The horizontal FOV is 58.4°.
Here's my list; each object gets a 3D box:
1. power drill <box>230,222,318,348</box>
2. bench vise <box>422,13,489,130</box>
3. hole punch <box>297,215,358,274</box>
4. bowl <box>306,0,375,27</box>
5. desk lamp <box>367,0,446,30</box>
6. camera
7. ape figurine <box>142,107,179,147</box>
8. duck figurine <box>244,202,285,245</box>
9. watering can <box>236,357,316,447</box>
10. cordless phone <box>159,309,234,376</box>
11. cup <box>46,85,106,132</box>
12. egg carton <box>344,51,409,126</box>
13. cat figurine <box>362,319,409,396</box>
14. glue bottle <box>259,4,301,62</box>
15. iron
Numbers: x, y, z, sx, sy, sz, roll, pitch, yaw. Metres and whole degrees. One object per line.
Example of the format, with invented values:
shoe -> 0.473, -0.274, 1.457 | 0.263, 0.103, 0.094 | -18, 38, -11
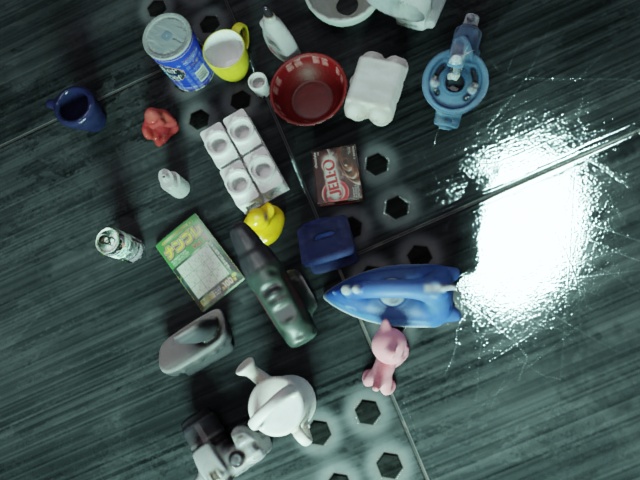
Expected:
power drill -> -0.074, 0.086, 1.024 | 0.075, 0.208, 0.229 | -32, 74, 2
bench vise -> 0.247, -0.334, 1.055 | 0.121, 0.220, 0.207 | -4, 77, 9
hole punch -> 0.010, 0.004, 1.088 | 0.108, 0.091, 0.101 | -17, 75, 6
bowl -> 0.054, -0.513, 1.202 | 0.167, 0.075, 0.167 | -2, 78, 9
desk lamp -> 0.179, -0.498, 1.105 | 0.117, 0.214, 0.203 | 22, 82, 14
camera -> -0.183, 0.368, 1.037 | 0.143, 0.101, 0.136 | -36, 74, 1
ape figurine -> -0.341, -0.248, 1.202 | 0.077, 0.092, 0.076 | 2, 78, 10
duck figurine -> -0.121, -0.032, 1.121 | 0.077, 0.086, 0.104 | 44, 88, 16
watering can -> -0.079, 0.282, 0.989 | 0.172, 0.194, 0.101 | 26, 83, 14
cordless phone -> -0.245, 0.186, 1.043 | 0.147, 0.185, 0.094 | -35, 74, 1
cup -> -0.518, -0.273, 1.236 | 0.117, 0.095, 0.092 | 8, 79, 11
egg carton -> 0.112, -0.304, 1.149 | 0.107, 0.069, 0.150 | 15, 81, 13
cat figurine -> 0.117, 0.209, 1.012 | 0.067, 0.118, 0.128 | 19, 82, 13
glue bottle -> -0.089, -0.421, 1.155 | 0.078, 0.173, 0.037 | 37, 86, 15
iron -> 0.122, 0.094, 1.023 | 0.258, 0.141, 0.119 | -2, 77, 9
